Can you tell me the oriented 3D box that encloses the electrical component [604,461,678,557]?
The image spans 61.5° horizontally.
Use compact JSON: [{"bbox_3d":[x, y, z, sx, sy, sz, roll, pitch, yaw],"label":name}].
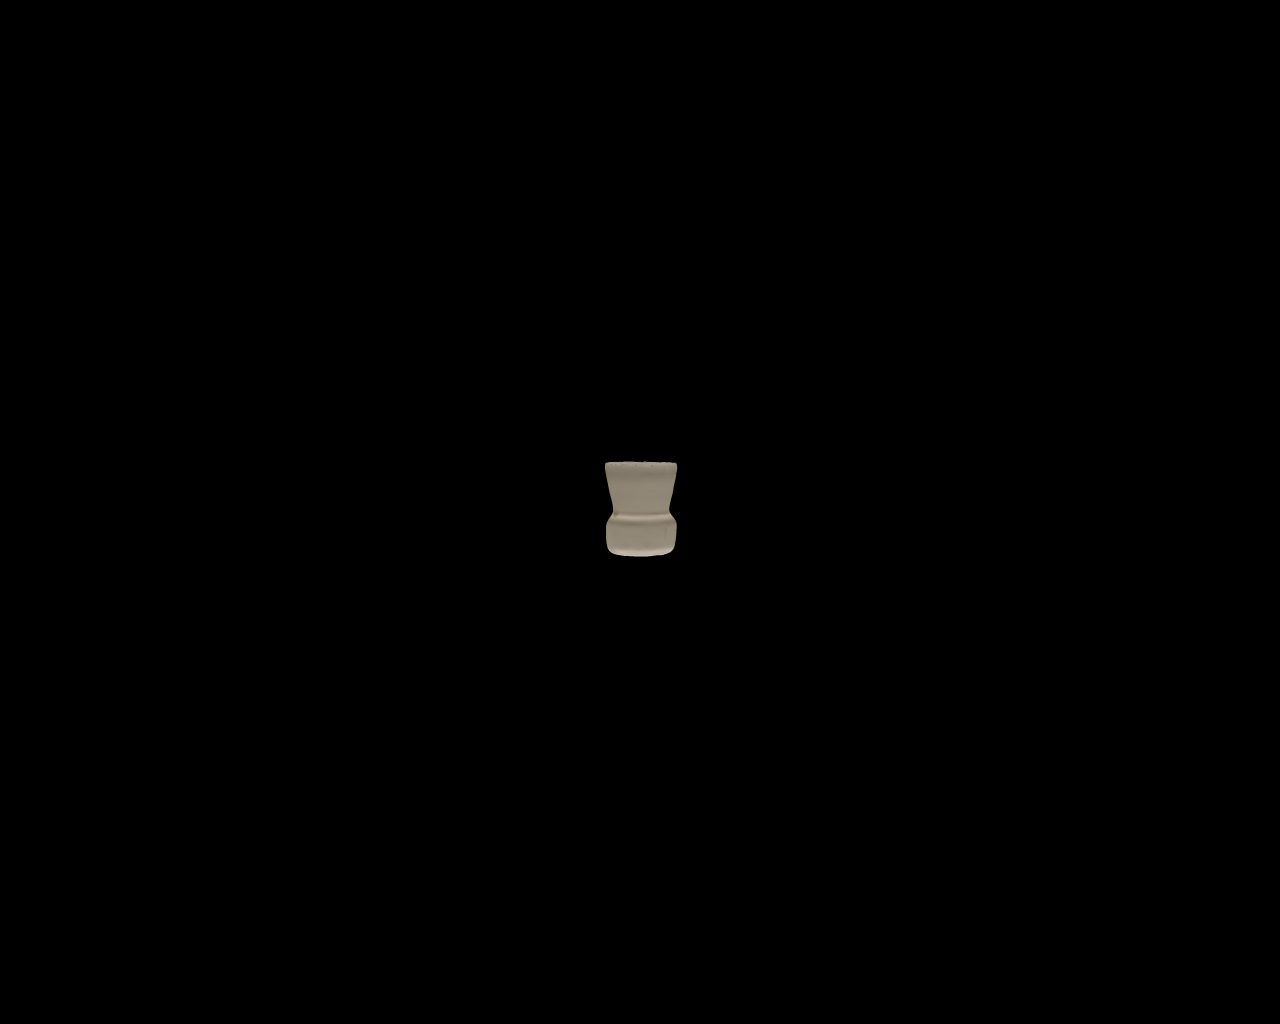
[{"bbox_3d":[0.001,-0.003,0.650,0.045,0.055,0.045,0,5,0],"label":"electrical component"}]
